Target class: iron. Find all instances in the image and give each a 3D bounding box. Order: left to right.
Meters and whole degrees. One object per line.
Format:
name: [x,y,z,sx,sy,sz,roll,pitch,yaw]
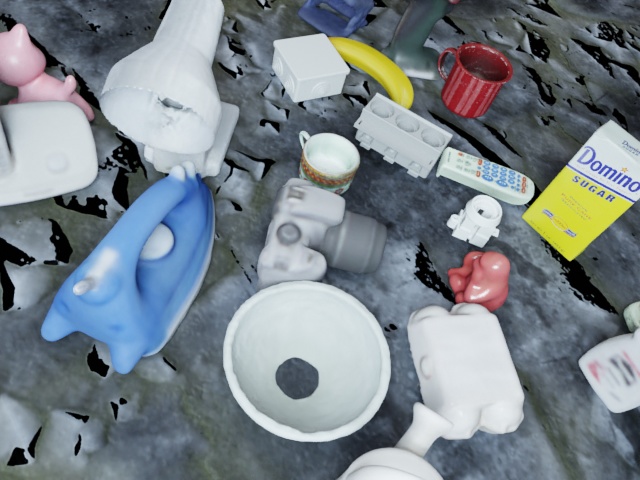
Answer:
iron: [-0.174,-0.004,0.592,0.118,0.141,0.258,23,54,2]

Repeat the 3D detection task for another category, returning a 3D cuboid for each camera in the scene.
camera: [0.006,0.002,0.660,0.137,0.101,0.143,14,54,-4]

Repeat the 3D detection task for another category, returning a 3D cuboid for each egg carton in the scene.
egg carton: [0.154,0.139,0.624,0.107,0.069,0.150,-2,57,-15]

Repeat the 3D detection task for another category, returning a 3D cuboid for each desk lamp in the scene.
desk lamp: [-0.160,-0.166,0.662,0.118,0.213,0.203,14,54,-5]

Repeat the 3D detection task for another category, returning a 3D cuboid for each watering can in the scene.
watering can: [0.059,0.217,0.470,0.101,0.194,0.173,11,55,-7]

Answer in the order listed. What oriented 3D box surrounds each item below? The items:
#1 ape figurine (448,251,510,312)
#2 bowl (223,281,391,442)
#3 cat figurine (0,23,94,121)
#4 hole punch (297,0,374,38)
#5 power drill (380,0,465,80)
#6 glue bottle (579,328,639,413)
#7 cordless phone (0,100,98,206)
ape figurine: [0.196,0.045,0.685,0.076,0.092,0.078,35,55,11]
bowl: [-0.016,0.130,0.583,0.167,0.074,0.167,7,55,-10]
cat figurine: [-0.348,-0.201,0.697,0.127,0.117,0.067,26,54,4]
hole punch: [0.029,-0.403,0.947,0.108,0.091,0.101,37,56,12]
power drill: [0.183,-0.353,0.880,0.230,0.208,0.075,5,55,-11]
glue bottle: [0.356,0.126,0.621,0.037,0.173,0.078,-19,63,-25]
cordless phone: [-0.324,-0.127,0.610,0.148,0.185,0.094,-18,62,-24]
